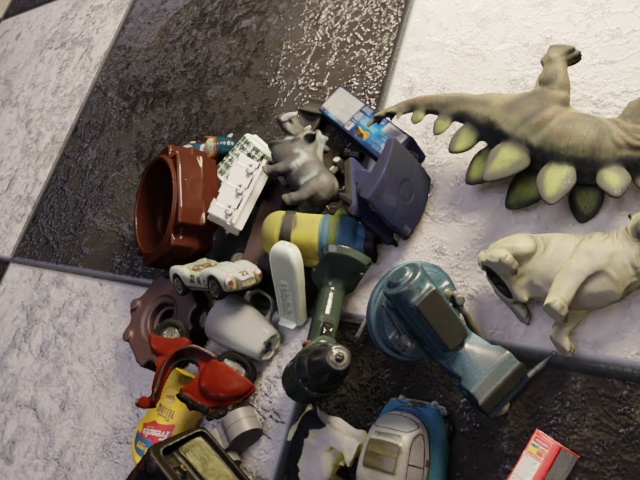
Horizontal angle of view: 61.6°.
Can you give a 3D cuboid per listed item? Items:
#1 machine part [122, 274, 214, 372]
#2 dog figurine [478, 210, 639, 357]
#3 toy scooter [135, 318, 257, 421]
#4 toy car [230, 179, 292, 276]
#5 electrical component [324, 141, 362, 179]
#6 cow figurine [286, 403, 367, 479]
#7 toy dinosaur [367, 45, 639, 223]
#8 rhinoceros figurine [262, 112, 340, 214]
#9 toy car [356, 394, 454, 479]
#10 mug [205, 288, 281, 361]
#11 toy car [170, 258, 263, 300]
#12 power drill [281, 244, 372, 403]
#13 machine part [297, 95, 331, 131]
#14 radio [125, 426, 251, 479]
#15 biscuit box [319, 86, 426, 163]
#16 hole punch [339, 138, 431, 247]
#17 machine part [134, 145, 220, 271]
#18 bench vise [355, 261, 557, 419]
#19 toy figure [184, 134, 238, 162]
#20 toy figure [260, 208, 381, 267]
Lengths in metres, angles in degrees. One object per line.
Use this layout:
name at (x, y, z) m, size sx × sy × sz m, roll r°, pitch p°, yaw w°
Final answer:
machine part at (-0.270, 0.145, 0.956) m, size 0.179 × 0.056 × 0.179 m, roll -14°, pitch 60°, yaw 26°
dog figurine at (0.302, 0.014, 0.622) m, size 0.190 × 0.121 × 0.172 m, roll -37°, pitch 54°, yaw -5°
toy scooter at (-0.194, 0.210, 0.801) m, size 0.184 × 0.075 × 0.135 m, roll 28°, pitch 58°, yaw 5°
toy car at (-0.088, -0.016, 0.916) m, size 0.089 × 0.053 × 0.202 m, roll -2°, pitch 62°, yaw 29°
electrical component at (0.012, -0.134, 0.914) m, size 0.102 × 0.045 × 0.078 m, roll 27°, pitch 85°, yaw 40°
cow figurine at (-0.013, 0.295, 0.672) m, size 0.098 × 0.068 × 0.167 m, roll 27°, pitch 98°, yaw 21°
toy dinosaur at (0.280, -0.140, 0.687) m, size 0.472 × 0.105 × 0.198 m, roll 26°, pitch 84°, yaw 35°
rhinoceros figurine at (-0.031, -0.127, 0.863) m, size 0.112 × 0.073 × 0.190 m, roll -36°, pitch 57°, yaw 16°
toy car at (0.093, 0.260, 0.622) m, size 0.109 × 0.102 × 0.161 m, roll 4°, pitch 71°, yaw 34°
mug at (-0.108, 0.135, 0.844) m, size 0.107 × 0.080 × 0.109 m, roll 29°, pitch 69°, yaw 31°
toy car at (-0.171, 0.059, 0.861) m, size 0.202 × 0.073 × 0.056 m, roll -3°, pitch 98°, yaw 48°
power drill at (0.014, 0.111, 0.709) m, size 0.232 × 0.086 × 0.207 m, roll 116°, pitch 166°, yaw -56°
machine part at (-0.024, -0.201, 0.979) m, size 0.084 × 0.039 × 0.139 m, roll 28°, pitch 82°, yaw 34°
radio at (-0.132, 0.348, 0.672) m, size 0.230 × 0.131 × 0.073 m, roll 38°, pitch 97°, yaw 23°
biscuit box at (0.082, -0.176, 0.878) m, size 0.059 × 0.062 × 0.203 m, roll -46°, pitch 50°, yaw 5°
hole punch at (0.099, -0.068, 0.765) m, size 0.092 × 0.142 × 0.116 m, roll -23°, pitch 46°, yaw 30°
machine part at (-0.269, -0.056, 0.987) m, size 0.201 × 0.087 × 0.201 m, roll -27°, pitch 62°, yaw 47°
bench vise at (0.133, 0.108, 0.650) m, size 0.129 × 0.223 × 0.241 m, roll -53°, pitch 19°, yaw -6°
toy figure at (-0.236, -0.177, 1.100) m, size 0.155 × 0.058 × 0.064 m, roll -13°, pitch 103°, yaw 27°
toy figure at (-0.001, -0.006, 0.815) m, size 0.180 × 0.089 × 0.082 m, roll 2°, pitch 40°, yaw 19°
